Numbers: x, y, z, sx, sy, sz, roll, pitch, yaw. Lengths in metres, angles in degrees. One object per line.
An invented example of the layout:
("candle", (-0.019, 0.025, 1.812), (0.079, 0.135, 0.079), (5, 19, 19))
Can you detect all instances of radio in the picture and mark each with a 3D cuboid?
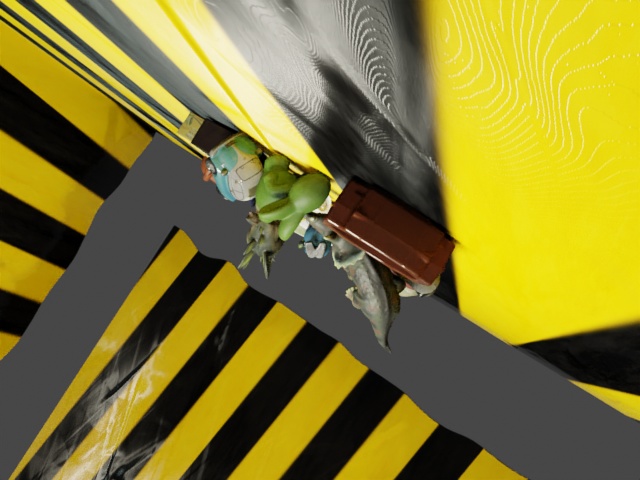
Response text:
("radio", (-0.193, -0.194, 1.278), (0.131, 0.073, 0.229), (31, 178, 28))

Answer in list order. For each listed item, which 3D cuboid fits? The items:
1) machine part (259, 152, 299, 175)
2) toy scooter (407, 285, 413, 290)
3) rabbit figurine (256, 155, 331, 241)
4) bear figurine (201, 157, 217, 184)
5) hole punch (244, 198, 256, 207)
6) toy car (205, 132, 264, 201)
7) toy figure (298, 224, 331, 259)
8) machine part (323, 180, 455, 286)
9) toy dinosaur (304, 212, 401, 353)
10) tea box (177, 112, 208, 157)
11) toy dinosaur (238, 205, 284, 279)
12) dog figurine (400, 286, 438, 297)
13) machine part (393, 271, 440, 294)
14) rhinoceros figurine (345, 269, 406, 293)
("machine part", (-0.086, -0.151, 1.218), (0.139, 0.039, 0.084), (32, -177, -18))
("toy scooter", (0.203, 0.060, 1.382), (0.184, 0.075, 0.135), (37, 179, 32))
("rabbit figurine", (-0.056, -0.089, 1.038), (0.121, 0.159, 0.170), (45, 157, -28))
("bear figurine", (-0.278, -0.215, 1.558), (0.132, 0.120, 0.196), (29, 174, -22))
("hole punch", (-0.183, -0.159, 1.524), (0.092, 0.116, 0.142), (41, 176, -8))
("toy car", (-0.166, -0.135, 1.128), (0.103, 0.109, 0.161), (42, 152, 28))
("toy figure", (-0.007, -0.005, 1.377), (0.082, 0.089, 0.180), (29, -154, -8))
("machine part", (0.110, -0.012, 0.888), (0.201, 0.087, 0.201), (33, 179, 0))
("toy dinosaur", (0.108, 0.092, 1.144), (0.192, 0.131, 0.404), (-94, -21, -79))
("tea box", (-0.274, -0.246, 1.366), (0.098, 0.068, 0.169), (32, 177, 20))
("toy dinosaur", (-0.133, -0.009, 1.340), (0.105, 0.198, 0.471), (21, 177, 6))
("dog figurine", (0.271, 0.115, 1.525), (0.191, 0.121, 0.172), (6, -163, 41))
("machine part", (0.220, 0.067, 1.227), (0.079, 0.079, 0.243), (31, 179, 31))
("rhinoceros figurine", (0.137, 0.080, 1.329), (0.191, 0.073, 0.111), (37, 146, 43))
